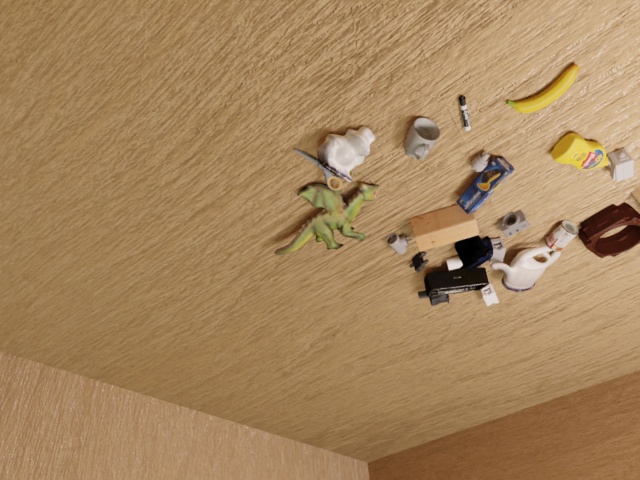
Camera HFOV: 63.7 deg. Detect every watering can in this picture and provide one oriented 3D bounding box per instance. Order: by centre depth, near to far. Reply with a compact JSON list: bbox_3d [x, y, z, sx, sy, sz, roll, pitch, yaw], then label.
[{"bbox_3d":[0.752,0.110,1.946,0.349,0.106,0.219,-12,141,-20],"label":"watering can"}]

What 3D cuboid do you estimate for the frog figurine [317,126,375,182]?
[{"bbox_3d":[0.073,-0.261,1.465,0.136,0.124,0.159,30,92,-25],"label":"frog figurine"}]

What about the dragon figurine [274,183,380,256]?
[{"bbox_3d":[0.005,-0.084,1.668,0.409,0.125,0.238,-17,121,9],"label":"dragon figurine"}]
